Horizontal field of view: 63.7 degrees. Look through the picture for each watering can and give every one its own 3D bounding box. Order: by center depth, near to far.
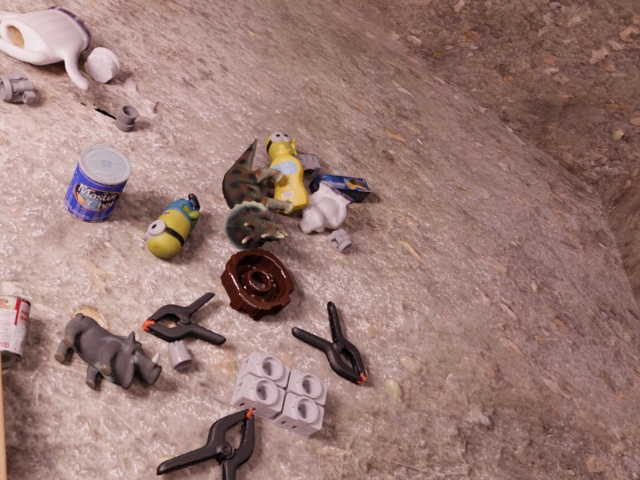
[{"bbox_3d":[-0.657,-0.481,1.277,0.348,0.102,0.229,30,40,4],"label":"watering can"}]

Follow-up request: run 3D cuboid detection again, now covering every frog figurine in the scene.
[{"bbox_3d":[0.005,-0.075,1.499,0.136,0.122,0.161,40,74,-17],"label":"frog figurine"}]
